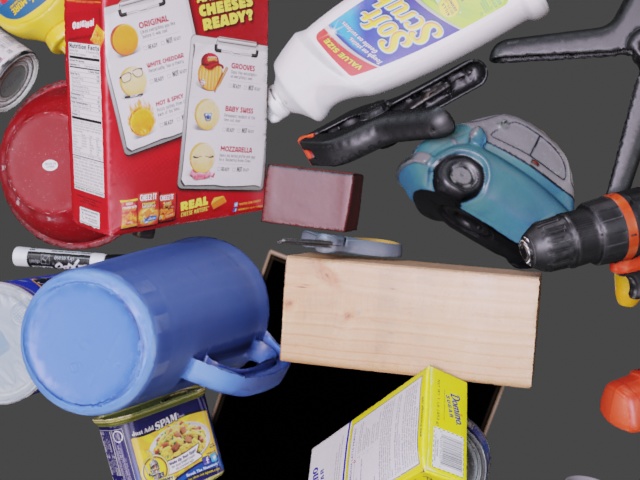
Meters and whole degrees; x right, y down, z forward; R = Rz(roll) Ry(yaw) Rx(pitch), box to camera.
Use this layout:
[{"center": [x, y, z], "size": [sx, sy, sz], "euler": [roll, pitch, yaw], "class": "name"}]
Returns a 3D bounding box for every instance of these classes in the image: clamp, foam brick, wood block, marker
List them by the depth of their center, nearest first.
[{"center": [0.256, -0.159, 0.875], "size": [0.164, 0.036, 0.210], "euler": [45, 99, 8], "class": "clamp"}, {"center": [0.054, -0.094, 0.885], "size": [0.172, 0.120, 0.039], "euler": [-23, 103, 25], "class": "clamp"}, {"center": [0.078, 0.064, 0.898], "size": [0.206, 0.090, 0.090], "euler": [5, 93, 13], "class": "wood block"}, {"center": [-0.005, -0.037, 0.933], "size": [0.078, 0.053, 0.051], "euler": [7, 94, 14], "class": "foam brick"}, {"center": [-0.230, 0.019, 1.004], "size": [0.121, 0.020, 0.020], "euler": [4, 93, 13], "class": "marker"}]

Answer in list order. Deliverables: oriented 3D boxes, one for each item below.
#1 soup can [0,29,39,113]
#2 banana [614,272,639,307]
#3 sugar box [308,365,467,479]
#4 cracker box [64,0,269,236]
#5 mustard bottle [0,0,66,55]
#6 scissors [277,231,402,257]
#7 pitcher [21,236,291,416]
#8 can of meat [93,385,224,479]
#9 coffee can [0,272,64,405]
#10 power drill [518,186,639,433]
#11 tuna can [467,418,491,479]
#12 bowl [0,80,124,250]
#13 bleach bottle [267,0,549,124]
[{"center": [-0.322, -0.173, 0.994], "size": [0.102, 0.068, 0.068], "euler": [34, 99, 9], "class": "soup can"}, {"center": [0.302, -0.032, 0.869], "size": [0.198, 0.037, 0.069], "euler": [-43, 82, 11], "class": "banana"}, {"center": [0.051, 0.184, 0.870], "size": [0.048, 0.093, 0.176], "euler": [24, 138, -19], "class": "sugar box"}, {"center": [-0.124, -0.122, 0.880], "size": [0.072, 0.163, 0.214], "euler": [15, 110, 45], "class": "cracker box"}, {"center": [-0.269, -0.244, 0.984], "size": [0.096, 0.058, 0.191], "euler": [-35, 85, 9], "class": "mustard bottle"}, {"center": [-0.006, 0.001, 0.871], "size": [0.096, 0.201, 0.016], "euler": [8, 91, 36], "class": "scissors"}, {"center": [-0.128, 0.073, 0.867], "size": [0.149, 0.242, 0.145], "euler": [-14, 89, 15], "class": "pitcher"}, {"center": [-0.140, 0.184, 0.950], "size": [0.058, 0.101, 0.084], "euler": [-13, 92, 53], "class": "can of meat"}, {"center": [-0.253, 0.083, 0.950], "size": [0.103, 0.140, 0.103], "euler": [0, 92, 13], "class": "coffee can"}, {"center": [0.249, 0.051, 0.829], "size": [0.184, 0.057, 0.187], "euler": [-14, 108, -11], "class": "power drill"}, {"center": [0.104, 0.192, 0.925], "size": [0.086, 0.033, 0.086], "euler": [0, 92, 13], "class": "tuna can"}, {"center": [-0.236, -0.070, 0.984], "size": [0.162, 0.055, 0.162], "euler": [1, 92, 14], "class": "bowl"}, {"center": [0.060, -0.169, 0.909], "size": [0.251, 0.068, 0.102], "euler": [-31, 85, 15], "class": "bleach bottle"}]
